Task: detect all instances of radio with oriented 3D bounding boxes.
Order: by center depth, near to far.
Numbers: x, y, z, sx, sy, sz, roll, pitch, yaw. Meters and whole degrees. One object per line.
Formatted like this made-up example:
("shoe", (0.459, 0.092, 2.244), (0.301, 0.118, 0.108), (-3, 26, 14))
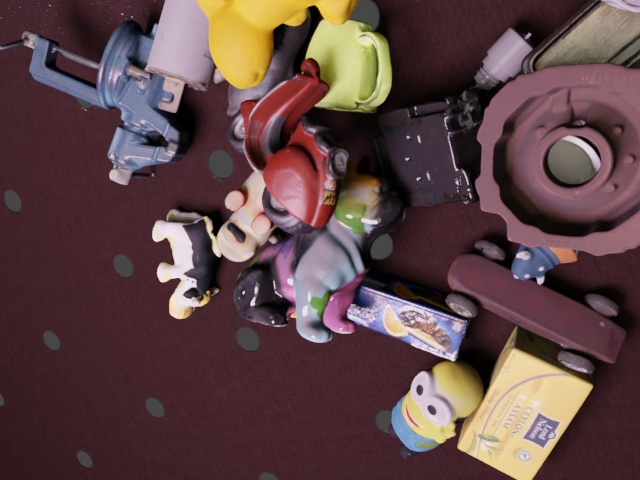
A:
("radio", (0.316, -0.189, 0.480), (0.229, 0.073, 0.131), (-42, 78, 32))

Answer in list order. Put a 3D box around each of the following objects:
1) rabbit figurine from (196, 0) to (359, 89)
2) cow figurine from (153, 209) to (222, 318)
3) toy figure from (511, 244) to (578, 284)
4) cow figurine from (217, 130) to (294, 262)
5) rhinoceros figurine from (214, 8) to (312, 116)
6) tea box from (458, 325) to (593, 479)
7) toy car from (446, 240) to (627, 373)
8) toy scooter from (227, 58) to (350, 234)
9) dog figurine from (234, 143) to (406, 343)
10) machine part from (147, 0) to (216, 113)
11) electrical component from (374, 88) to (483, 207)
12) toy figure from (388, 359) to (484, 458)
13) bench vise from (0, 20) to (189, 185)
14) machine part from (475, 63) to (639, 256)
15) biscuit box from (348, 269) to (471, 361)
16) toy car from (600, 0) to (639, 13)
("rabbit figurine", (-0.066, -0.243, 0.545), (0.162, 0.122, 0.173), (40, 119, 10))
("cow figurine", (-0.187, 0.042, 0.804), (0.098, 0.068, 0.167), (4, 111, 16))
("toy figure", (0.276, -0.006, 0.578), (0.154, 0.058, 0.064), (-31, 99, 20))
("cow figurine", (-0.066, -0.052, 0.696), (0.085, 0.127, 0.195), (42, 105, 4))
("rhinoceros figurine", (-0.065, -0.200, 0.661), (0.112, 0.073, 0.190), (20, 114, 4))
("tea box", (0.251, 0.204, 0.668), (0.098, 0.068, 0.169), (23, 115, 15))
("toy car", (0.244, 0.077, 0.620), (0.202, 0.053, 0.089), (26, 74, 11))
("toy scooter", (-0.024, -0.105, 0.554), (0.135, 0.075, 0.184), (-48, 59, 28))
("dog figurine", (-0.001, -0.002, 0.633), (0.192, 0.108, 0.219), (12, 91, 31))
("machine part", (-0.144, -0.269, 0.635), (0.079, 0.079, 0.243), (20, 95, 16))
("electrical component", (0.120, -0.096, 0.594), (0.134, 0.058, 0.114), (1, 109, 57))
("toy figure", (0.146, 0.219, 0.702), (0.082, 0.089, 0.180), (37, 142, 20))
("bench vise", (-0.282, -0.198, 0.714), (0.241, 0.129, 0.223), (22, 109, -4))
("machine part", (0.230, -0.073, 0.485), (0.180, 0.056, 0.179), (10, 111, 29))
("biscuit box", (0.090, 0.084, 0.697), (0.203, 0.063, 0.059), (17, 113, 17))
("toy car", (0.261, -0.227, 0.403), (0.162, 0.109, 0.102), (-20, 120, 37))
